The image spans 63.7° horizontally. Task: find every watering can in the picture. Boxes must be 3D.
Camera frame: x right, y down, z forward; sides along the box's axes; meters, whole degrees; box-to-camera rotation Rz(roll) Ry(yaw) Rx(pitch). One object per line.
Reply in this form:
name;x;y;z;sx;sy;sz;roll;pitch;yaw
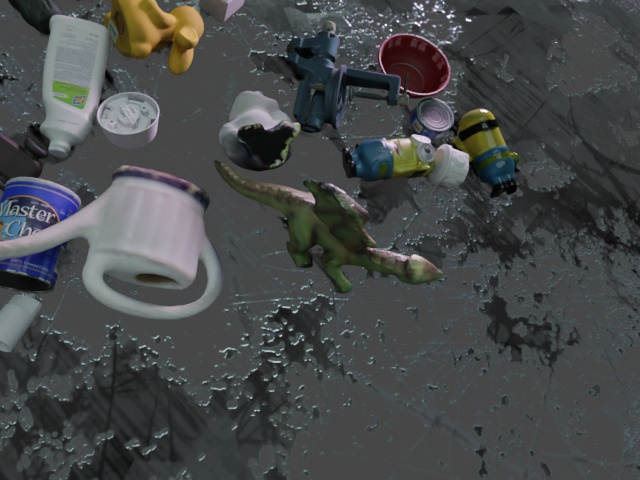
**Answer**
watering can;-0.287;-0.012;0.745;0.345;0.102;0.229;23;56;-33

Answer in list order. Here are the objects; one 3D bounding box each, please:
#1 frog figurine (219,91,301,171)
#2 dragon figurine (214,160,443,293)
frog figurine;-0.118;-0.198;0.926;0.138;0.120;0.162;-26;40;-14
dragon figurine;0.002;-0.040;0.800;0.410;0.239;0.124;33;69;-1
